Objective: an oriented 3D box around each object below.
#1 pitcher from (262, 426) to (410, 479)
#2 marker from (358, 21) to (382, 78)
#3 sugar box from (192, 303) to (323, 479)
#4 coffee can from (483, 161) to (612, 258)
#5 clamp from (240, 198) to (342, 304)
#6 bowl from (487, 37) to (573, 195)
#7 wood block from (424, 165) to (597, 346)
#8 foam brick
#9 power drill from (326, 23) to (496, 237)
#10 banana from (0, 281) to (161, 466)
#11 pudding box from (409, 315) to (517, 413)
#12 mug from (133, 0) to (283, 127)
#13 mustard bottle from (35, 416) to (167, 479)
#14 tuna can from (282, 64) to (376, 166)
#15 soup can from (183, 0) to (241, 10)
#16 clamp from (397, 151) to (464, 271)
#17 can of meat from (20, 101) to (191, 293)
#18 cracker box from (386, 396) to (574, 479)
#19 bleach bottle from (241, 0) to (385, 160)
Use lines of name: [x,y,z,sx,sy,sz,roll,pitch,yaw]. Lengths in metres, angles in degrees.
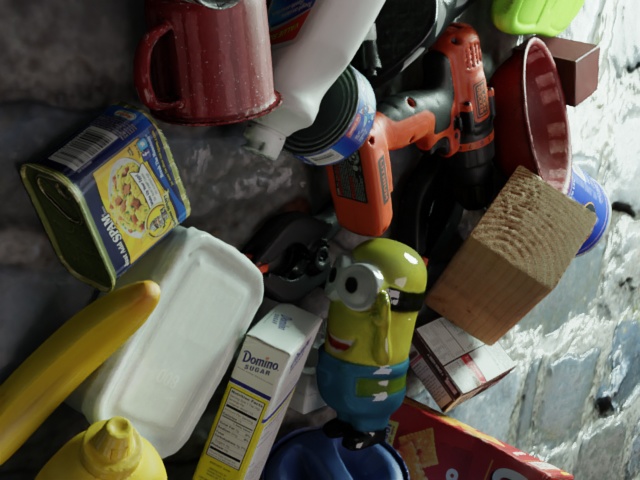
pitcher: [0.005,0.311,1.008,0.149,0.145,0.243,-24,133,-36]
marker: [0.034,-0.190,0.852,0.020,0.020,0.121,-4,86,-51]
sugar box: [-0.057,0.144,0.882,0.093,0.048,0.176,-40,151,-69]
coffee can: [0.249,-0.044,1.175,0.140,0.103,0.103,25,88,-54]
clamp: [-0.006,0.001,0.928,0.171,0.039,0.120,-1,94,-52]
bowl: [0.199,-0.113,1.044,0.162,0.055,0.162,26,60,-59]
wood block: [0.182,0.023,1.053,0.090,0.090,0.206,-53,174,-21]
foam brick: [0.249,-0.180,1.125,0.051,0.078,0.053,-33,131,-36]
power drill: [0.087,-0.078,0.945,0.187,0.057,0.184,-36,125,-37]
banana: [-0.180,0.097,0.716,0.198,0.070,0.037,-47,118,-3]
pudding box: [0.146,0.124,1.141,0.113,0.090,0.039,-16,155,-48]
mug: [-0.082,-0.126,0.719,0.117,0.093,0.081,-30,125,-44]
mustard bottle: [-0.158,0.183,0.744,0.096,0.058,0.192,-9,143,-31]
tuna can: [0.000,-0.102,0.840,0.033,0.086,0.086,26,87,-56]
soup can: [-0.094,-0.185,0.660,0.068,0.102,0.068,-28,128,-42]
clamp: [0.129,-0.067,1.065,0.164,0.036,0.210,10,96,-53]
can of meat: [-0.141,-0.031,0.721,0.083,0.058,0.102,-45,138,-31]
cracker box: [0.121,0.266,1.077,0.072,0.214,0.164,20,92,-55]
bleach bottle: [0.007,-0.178,0.794,0.068,0.103,0.251,24,89,-39]
